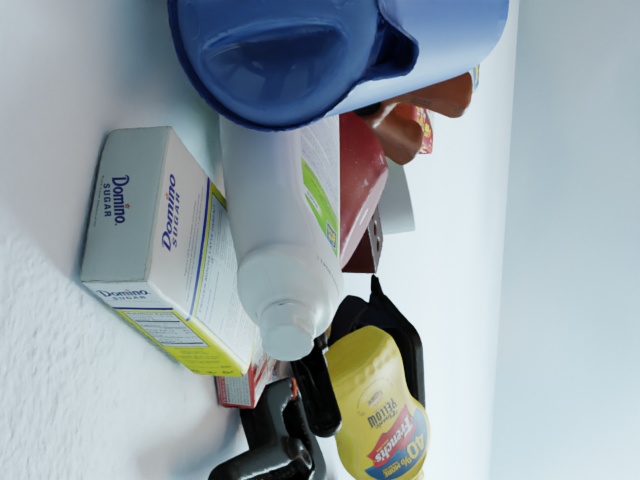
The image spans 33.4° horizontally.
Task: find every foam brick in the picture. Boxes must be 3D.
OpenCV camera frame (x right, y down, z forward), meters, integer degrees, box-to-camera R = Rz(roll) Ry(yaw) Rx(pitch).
[{"bbox_3d":[0.030,-0.012,1.047,0.078,0.051,0.053,77,21,-43],"label":"foam brick"}]

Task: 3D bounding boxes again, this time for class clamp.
[{"bbox_3d":[-0.014,0.069,0.828,0.171,0.039,0.120,-128,-146,-74],"label":"clamp"},{"bbox_3d":[-0.030,0.163,0.781,0.164,0.036,0.210,52,13,-31],"label":"clamp"}]

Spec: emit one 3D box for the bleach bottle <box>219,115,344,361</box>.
[{"bbox_3d":[-0.025,-0.032,0.662,0.102,0.068,0.251,55,21,-36],"label":"bleach bottle"}]

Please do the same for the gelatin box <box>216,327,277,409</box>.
[{"bbox_3d":[-0.054,0.066,0.776,0.073,0.030,0.089,-65,155,-58],"label":"gelatin box"}]

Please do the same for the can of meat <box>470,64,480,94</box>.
[{"bbox_3d":[0.155,-0.226,1.212,0.084,0.057,0.102,73,22,-54],"label":"can of meat"}]

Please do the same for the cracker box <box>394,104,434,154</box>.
[{"bbox_3d":[0.089,-0.214,1.218,0.164,0.072,0.214,16,75,-76],"label":"cracker box"}]

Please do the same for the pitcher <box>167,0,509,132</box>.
[{"bbox_3d":[0.019,-0.151,0.664,0.242,0.145,0.149,-22,87,-58],"label":"pitcher"}]

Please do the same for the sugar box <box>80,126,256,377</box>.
[{"bbox_3d":[-0.082,0.013,0.636,0.176,0.048,0.093,56,36,-61],"label":"sugar box"}]

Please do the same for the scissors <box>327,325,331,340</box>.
[{"bbox_3d":[-0.006,0.001,0.980,0.096,0.016,0.202,-68,155,-56],"label":"scissors"}]

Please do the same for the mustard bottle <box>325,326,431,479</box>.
[{"bbox_3d":[0.057,0.181,1.025,0.096,0.058,0.191,-38,122,-21],"label":"mustard bottle"}]

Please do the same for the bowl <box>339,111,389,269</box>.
[{"bbox_3d":[0.011,-0.028,0.844,0.162,0.055,0.162,-62,172,-16],"label":"bowl"}]
